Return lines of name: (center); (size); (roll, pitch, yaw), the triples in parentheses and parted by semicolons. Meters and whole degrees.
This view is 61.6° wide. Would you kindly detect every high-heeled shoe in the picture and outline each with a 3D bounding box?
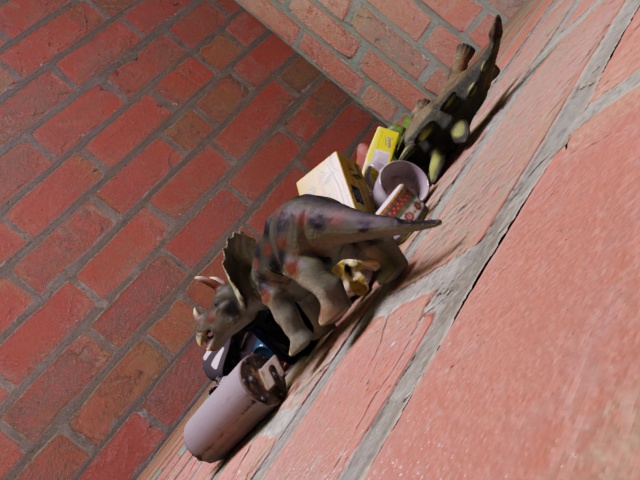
high-heeled shoe: (-0.127, 0.162, 1.024); (0.249, 0.086, 0.145); (-45, 19, -15)

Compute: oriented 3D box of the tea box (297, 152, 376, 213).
tea box: (0.033, -0.044, 0.866); (0.098, 0.170, 0.068); (-36, -35, 28)

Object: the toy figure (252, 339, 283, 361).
toy figure: (-0.062, 0.166, 0.922); (0.064, 0.057, 0.154); (-6, 13, 22)

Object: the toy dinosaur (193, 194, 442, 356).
toy dinosaur: (-0.025, 0.020, 0.664); (0.131, 0.192, 0.404); (-28, -15, -47)

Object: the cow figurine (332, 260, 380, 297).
cow figurine: (0.053, 0.035, 0.759); (0.098, 0.068, 0.167); (-44, -3, -47)

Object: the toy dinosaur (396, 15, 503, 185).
toy dinosaur: (0.193, -0.176, 0.954); (0.198, 0.105, 0.471); (-58, -5, -41)

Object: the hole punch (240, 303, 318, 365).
hole punch: (-0.047, 0.119, 0.837); (0.142, 0.116, 0.092); (-51, -6, -25)

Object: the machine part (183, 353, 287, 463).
machine part: (-0.121, 0.236, 0.748); (0.243, 0.079, 0.079); (-51, 1, 30)

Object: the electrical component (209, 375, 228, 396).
electrical component: (-0.114, 0.239, 0.872); (0.119, 0.047, 0.075); (-11, 5, -2)

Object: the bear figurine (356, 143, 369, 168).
bear figurine: (0.108, -0.167, 1.181); (0.120, 0.131, 0.196); (-25, 35, 23)

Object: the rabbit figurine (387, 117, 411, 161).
rabbit figurine: (0.231, -0.216, 1.131); (0.170, 0.121, 0.159); (-31, 2, 21)

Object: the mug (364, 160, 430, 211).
mug: (0.114, -0.075, 0.886); (0.081, 0.110, 0.107); (-48, -11, -25)
